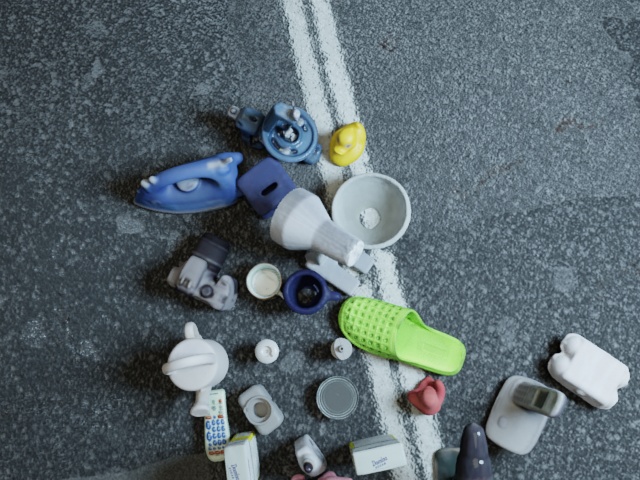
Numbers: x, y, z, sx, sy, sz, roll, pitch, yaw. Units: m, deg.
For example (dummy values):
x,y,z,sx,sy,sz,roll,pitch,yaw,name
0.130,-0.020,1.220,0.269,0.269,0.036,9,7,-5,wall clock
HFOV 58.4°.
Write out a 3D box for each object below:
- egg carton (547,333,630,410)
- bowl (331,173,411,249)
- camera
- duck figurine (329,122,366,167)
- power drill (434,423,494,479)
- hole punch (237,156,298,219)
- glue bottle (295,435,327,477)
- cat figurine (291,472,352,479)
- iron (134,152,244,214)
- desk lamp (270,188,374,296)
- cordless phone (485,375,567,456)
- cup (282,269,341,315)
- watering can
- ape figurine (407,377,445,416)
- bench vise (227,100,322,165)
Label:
x,y,z,sx,sy,sz,roll,pitch,yaw,name
0.541,0.266,1.159,0.150,0.069,0.107,33,81,7,egg carton
0.107,-0.055,1.224,0.167,0.075,0.167,0,79,1,bowl
-0.230,0.061,1.191,0.143,0.101,0.137,25,80,5,camera
0.061,-0.219,1.252,0.077,0.086,0.105,32,81,7,duck figurine
0.266,0.446,1.055,0.075,0.208,0.230,-2,79,1,power drill
-0.110,-0.112,1.230,0.109,0.091,0.101,-38,81,-6,hole punch
-0.021,0.416,1.082,0.037,0.173,0.078,-35,80,-6,glue bottle
0.002,0.487,1.096,0.128,0.118,0.067,-9,79,-1,cat figurine
-0.286,-0.124,1.208,0.258,0.141,0.118,-14,79,-2,iron
0.010,0.004,1.143,0.203,0.213,0.118,33,81,7,desk lamp
0.396,0.337,1.087,0.094,0.185,0.148,25,80,6,cordless phone
-0.015,0.113,1.182,0.117,0.095,0.092,7,79,2,cup
-0.239,0.248,1.107,0.101,0.194,0.173,-33,80,-6,watering can
0.215,0.313,1.141,0.078,0.092,0.076,-4,79,0,ape figurine
-0.100,-0.230,1.187,0.207,0.220,0.121,5,79,2,bench vise
